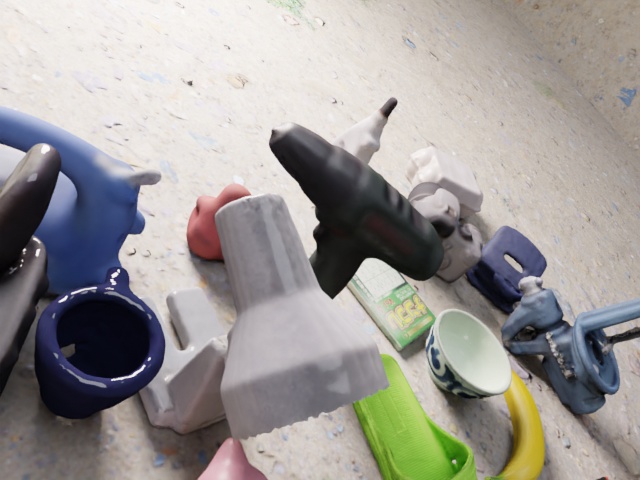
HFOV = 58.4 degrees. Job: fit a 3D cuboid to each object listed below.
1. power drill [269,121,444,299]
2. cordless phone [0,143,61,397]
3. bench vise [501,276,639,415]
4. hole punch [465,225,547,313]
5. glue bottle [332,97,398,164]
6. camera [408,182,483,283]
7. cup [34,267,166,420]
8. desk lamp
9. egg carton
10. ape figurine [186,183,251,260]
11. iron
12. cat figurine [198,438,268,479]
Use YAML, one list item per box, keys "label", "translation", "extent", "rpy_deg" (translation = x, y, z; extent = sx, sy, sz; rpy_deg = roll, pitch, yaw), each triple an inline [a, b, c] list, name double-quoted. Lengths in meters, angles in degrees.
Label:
- label: "power drill"
  translation: [0.006, 0.002, 0.608]
  extent: [0.230, 0.208, 0.075]
  rpy_deg: [25, 39, -21]
- label: "cordless phone"
  translation: [-0.231, 0.028, 0.383]
  extent: [0.094, 0.184, 0.147]
  rpy_deg: [21, 41, -26]
- label: "bench vise"
  translation: [0.382, 0.129, 0.816]
  extent: [0.207, 0.219, 0.122]
  rpy_deg: [39, 36, -3]
- label: "hole punch"
  translation: [0.309, 0.047, 0.942]
  extent: [0.108, 0.091, 0.101]
  rpy_deg: [41, 36, -1]
- label: "glue bottle"
  translation: [0.057, -0.139, 0.831]
  extent: [0.037, 0.173, 0.078]
  rpy_deg: [10, 46, -36]
- label: "camera"
  translation: [0.187, -0.031, 0.901]
  extent: [0.143, 0.100, 0.137]
  rpy_deg: [33, 37, -12]
- label: "cup"
  translation: [-0.179, 0.086, 0.448]
  extent: [0.092, 0.094, 0.117]
  rpy_deg: [21, 41, -27]
- label: "desk lamp"
  translation: [-0.065, 0.078, 0.461]
  extent: [0.118, 0.213, 0.203]
  rpy_deg: [-7, 58, -46]
- label: "egg carton"
  translation: [0.226, -0.104, 1.038]
  extent: [0.151, 0.069, 0.107]
  rpy_deg: [20, 41, -27]
- label: "ape figurine"
  translation: [-0.104, -0.025, 0.634]
  extent: [0.078, 0.092, 0.076]
  rpy_deg: [48, 36, 8]
- label: "iron"
  translation: [-0.265, -0.058, 0.477]
  extent: [0.259, 0.141, 0.118]
  rpy_deg: [25, 39, -22]
- label: "cat figurine"
  translation: [-0.073, 0.212, 0.397]
  extent: [0.067, 0.117, 0.128]
  rpy_deg: [33, 37, -12]
